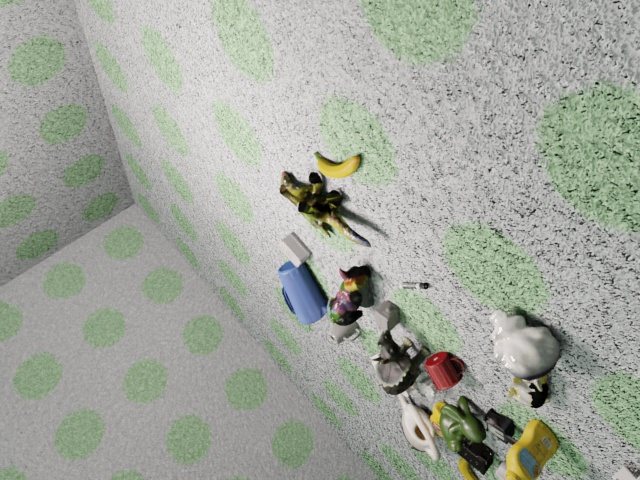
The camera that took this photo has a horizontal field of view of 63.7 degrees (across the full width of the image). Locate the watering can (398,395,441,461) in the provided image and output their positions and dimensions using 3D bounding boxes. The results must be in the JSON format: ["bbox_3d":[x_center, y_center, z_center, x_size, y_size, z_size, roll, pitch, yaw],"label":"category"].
[{"bbox_3d":[0.352,0.674,1.960,0.354,0.104,0.219,59,169,31],"label":"watering can"}]

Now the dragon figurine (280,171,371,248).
[{"bbox_3d":[0.005,-0.080,1.587,0.414,0.123,0.239,46,172,18],"label":"dragon figurine"}]

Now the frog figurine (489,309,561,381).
[{"bbox_3d":[0.455,0.229,1.166,0.135,0.124,0.160,-32,86,32],"label":"frog figurine"}]
